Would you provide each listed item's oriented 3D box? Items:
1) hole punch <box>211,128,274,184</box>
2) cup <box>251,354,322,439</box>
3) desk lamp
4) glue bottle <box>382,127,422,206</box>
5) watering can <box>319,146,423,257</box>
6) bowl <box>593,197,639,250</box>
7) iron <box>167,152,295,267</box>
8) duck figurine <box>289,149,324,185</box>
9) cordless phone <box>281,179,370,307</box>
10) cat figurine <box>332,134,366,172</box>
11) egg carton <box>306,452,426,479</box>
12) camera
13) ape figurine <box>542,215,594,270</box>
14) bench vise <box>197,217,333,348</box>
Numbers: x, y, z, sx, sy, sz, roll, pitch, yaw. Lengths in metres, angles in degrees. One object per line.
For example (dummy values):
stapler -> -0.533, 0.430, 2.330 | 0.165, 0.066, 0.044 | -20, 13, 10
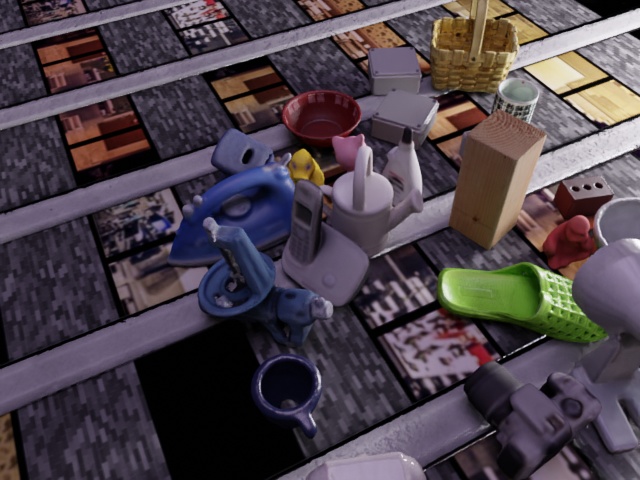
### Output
hole punch -> -0.141, -0.146, 1.069 | 0.101, 0.091, 0.109 | 10, 51, 10
cup -> -0.035, 0.221, 0.756 | 0.092, 0.095, 0.117 | -24, 53, -18
desk lamp -> 0.410, 0.134, 0.743 | 0.118, 0.214, 0.203 | -10, 50, -7
glue bottle -> 0.144, -0.127, 0.994 | 0.078, 0.173, 0.037 | 32, 58, 25
watering can -> 0.077, -0.068, 0.933 | 0.173, 0.194, 0.101 | -7, 50, -5
bowl -> 0.523, 0.012, 0.935 | 0.167, 0.075, 0.167 | 0, 50, 1
iron -> -0.146, -0.053, 0.958 | 0.259, 0.141, 0.118 | -25, 54, -19
duck figurine -> -0.031, -0.130, 1.057 | 0.077, 0.086, 0.104 | 3, 50, 4
cordless phone -> 0.008, 0.003, 0.880 | 0.147, 0.185, 0.094 | 31, 57, 25
cat figurine -> 0.069, -0.134, 1.038 | 0.067, 0.118, 0.127 | -19, 52, -14
egg carton -> 0.059, 0.316, 0.691 | 0.150, 0.069, 0.107 | -7, 50, -5
camera -> 0.270, 0.214, 0.753 | 0.143, 0.101, 0.136 | -28, 55, -21
ape figurine -> 0.411, -0.003, 0.938 | 0.077, 0.092, 0.076 | 16, 52, 14
bench vise -> -0.084, 0.051, 0.818 | 0.207, 0.220, 0.121 | 0, 50, 2
